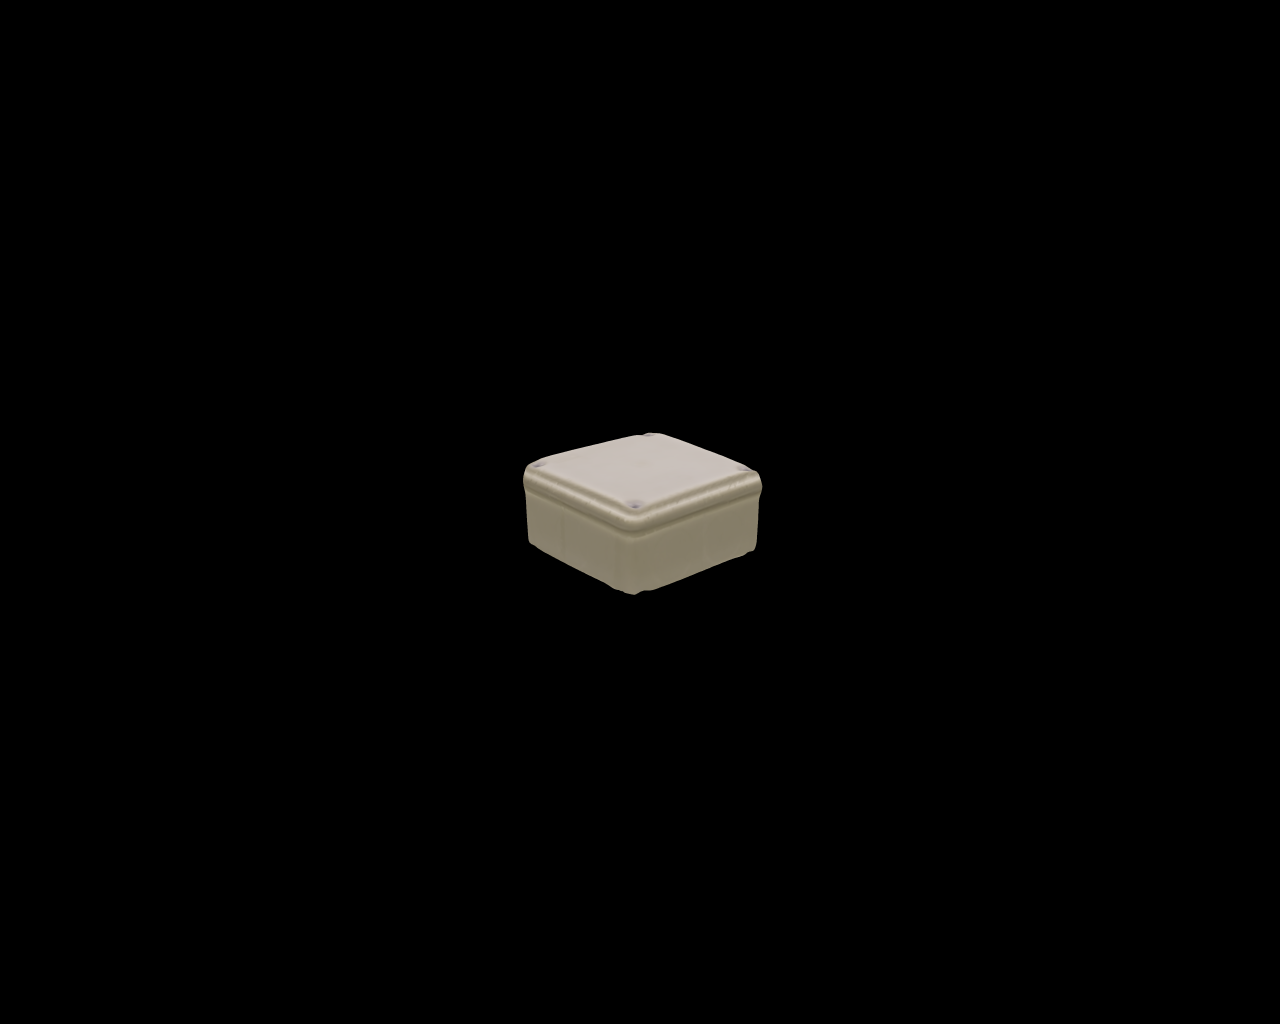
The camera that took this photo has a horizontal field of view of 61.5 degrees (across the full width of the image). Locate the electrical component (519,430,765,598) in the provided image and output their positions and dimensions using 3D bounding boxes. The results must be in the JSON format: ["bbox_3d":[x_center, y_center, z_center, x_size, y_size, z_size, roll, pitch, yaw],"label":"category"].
[{"bbox_3d":[0.001,-0.003,0.650,0.109,0.056,0.109,-17,28,-37],"label":"electrical component"}]
